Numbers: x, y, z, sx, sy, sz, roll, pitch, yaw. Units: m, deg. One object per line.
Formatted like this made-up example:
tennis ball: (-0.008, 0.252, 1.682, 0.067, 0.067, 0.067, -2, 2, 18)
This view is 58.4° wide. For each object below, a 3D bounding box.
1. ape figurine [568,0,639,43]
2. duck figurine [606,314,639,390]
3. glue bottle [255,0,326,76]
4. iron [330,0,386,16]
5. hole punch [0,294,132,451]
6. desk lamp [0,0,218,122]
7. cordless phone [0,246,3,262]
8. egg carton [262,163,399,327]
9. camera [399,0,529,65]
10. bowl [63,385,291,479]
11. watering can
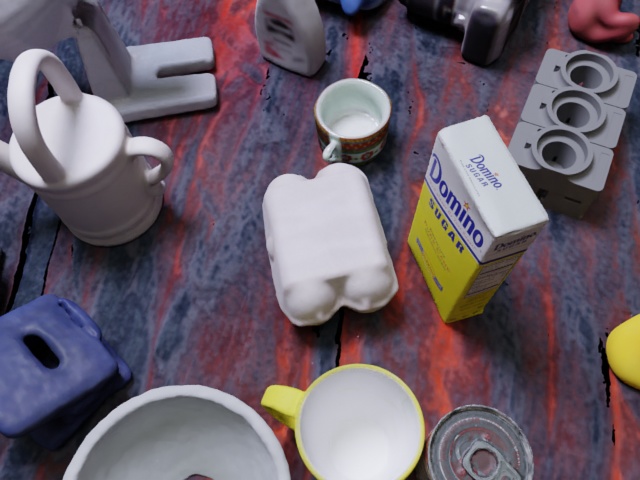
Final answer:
ape figurine: (0.316, -0.265, 0.619, 0.076, 0.092, 0.078, 8, 65, 7)
duck figurine: (0.294, 0.082, 0.454, 0.104, 0.086, 0.077, 0, 64, 3)
glue bottle: (-0.036, -0.246, 0.584, 0.078, 0.173, 0.037, 23, 67, 14)
iron: (0.053, -0.391, 0.668, 0.118, 0.141, 0.258, 22, 67, 14)
hole punch: (-0.229, 0.100, 0.471, 0.108, 0.091, 0.101, 39, 72, 19)
desk lamp: (-0.223, -0.221, 0.560, 0.203, 0.214, 0.118, -10, 64, -2)
cordless phone: (-0.370, 0.008, 0.471, 0.147, 0.185, 0.094, -5, 64, 1)
egg carton: (0.005, 0.002, 0.518, 0.107, 0.069, 0.150, -13, 64, -3)
camera: (0.166, -0.292, 0.636, 0.136, 0.101, 0.143, 25, 68, 15)
bowl: (-0.100, 0.198, 0.425, 0.167, 0.075, 0.167, -1, 64, 3)
watering can: (-0.222, -0.077, 0.500, 0.173, 0.194, 0.101, -20, 64, -6)
